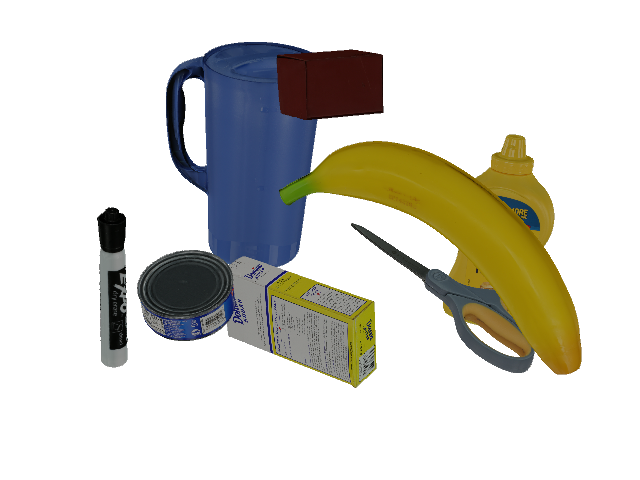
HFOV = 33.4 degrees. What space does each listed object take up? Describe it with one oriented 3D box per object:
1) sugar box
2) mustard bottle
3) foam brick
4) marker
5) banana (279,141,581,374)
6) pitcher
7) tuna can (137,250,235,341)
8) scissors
[{"bbox_3d":[-0.024,0.085,1.150,0.176,0.093,0.048,21,38,32],"label":"sugar box"},{"bbox_3d":[0.180,-0.010,1.056,0.096,0.192,0.058,12,20,20],"label":"mustard bottle"},{"bbox_3d":[0.009,-0.133,0.911,0.078,0.051,0.053,-9,18,-27],"label":"foam brick"},{"bbox_3d":[-0.142,0.033,0.731,0.020,0.121,0.020,4,29,-2],"label":"marker"},{"bbox_3d":[0.076,-0.003,0.608,0.198,0.070,0.037,33,18,8],"label":"banana"},{"bbox_3d":[-0.080,-0.095,1.206,0.144,0.243,0.149,-21,38,-40],"label":"pitcher"},{"bbox_3d":[-0.119,0.049,0.959,0.086,0.034,0.086,-2,42,2],"label":"tuna can"},{"bbox_3d":[0.114,0.034,0.853,0.096,0.016,0.202,-10,39,-29],"label":"scissors"}]
